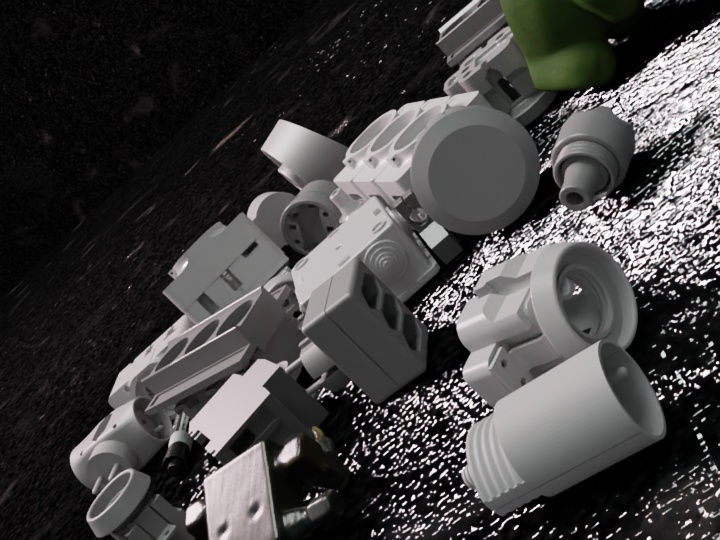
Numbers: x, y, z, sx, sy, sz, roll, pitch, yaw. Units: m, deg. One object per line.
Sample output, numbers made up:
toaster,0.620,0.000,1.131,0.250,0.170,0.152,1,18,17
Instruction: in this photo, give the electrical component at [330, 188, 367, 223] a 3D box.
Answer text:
electrical component,0.002,-0.037,0.808,0.035,0.061,0.035,-40,17,15

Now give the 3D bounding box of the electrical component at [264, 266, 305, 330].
electrical component,-0.056,0.026,0.826,0.066,0.048,0.055,-46,9,-6

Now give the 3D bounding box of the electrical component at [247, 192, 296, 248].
electrical component,-0.105,-0.018,1.031,0.138,0.052,0.074,-48,17,-10

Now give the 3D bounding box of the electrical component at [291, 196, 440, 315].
electrical component,0.000,0.000,0.746,0.100,0.048,0.099,-42,17,5

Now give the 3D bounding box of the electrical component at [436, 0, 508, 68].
electrical component,0.133,-0.217,0.928,0.121,0.063,0.078,-37,18,23

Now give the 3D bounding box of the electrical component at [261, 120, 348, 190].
electrical component,-0.042,-0.106,1.025,0.064,0.099,0.099,-52,17,-1

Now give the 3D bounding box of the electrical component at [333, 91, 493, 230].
electrical component,0.045,-0.084,0.818,0.089,0.061,0.150,-47,17,-10

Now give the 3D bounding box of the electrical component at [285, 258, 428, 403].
electrical component,-0.010,0.046,0.631,0.077,0.065,0.047,-38,18,21

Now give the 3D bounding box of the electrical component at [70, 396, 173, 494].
electrical component,-0.195,0.149,0.858,0.077,0.043,0.079,-39,17,19

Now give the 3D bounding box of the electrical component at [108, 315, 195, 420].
electrical component,-0.164,0.091,0.913,0.089,0.050,0.055,-41,16,12

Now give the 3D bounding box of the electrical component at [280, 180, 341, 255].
electrical component,-0.036,-0.046,0.936,0.055,0.055,0.047,-35,16,30

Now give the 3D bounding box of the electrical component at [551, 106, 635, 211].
electrical component,0.127,-0.059,0.600,0.043,0.043,0.062,-27,26,45

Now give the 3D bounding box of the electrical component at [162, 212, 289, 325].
electrical component,-0.113,0.004,0.917,0.089,0.062,0.150,-46,1,-4

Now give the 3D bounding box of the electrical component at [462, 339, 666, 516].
electrical component,0.074,0.066,0.426,0.081,0.043,0.043,-36,19,27

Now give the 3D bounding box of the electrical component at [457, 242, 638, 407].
electrical component,0.086,0.021,0.483,0.057,0.058,0.078,-29,22,50

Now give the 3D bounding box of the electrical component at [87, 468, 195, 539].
electrical component,-0.138,0.159,0.680,0.048,0.055,0.066,-53,19,-26

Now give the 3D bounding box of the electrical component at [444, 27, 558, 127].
electrical component,0.112,-0.141,0.808,0.078,0.057,0.058,-37,18,23

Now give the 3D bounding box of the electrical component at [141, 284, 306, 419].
electrical component,-0.095,0.068,0.782,0.121,0.063,0.078,-29,23,42

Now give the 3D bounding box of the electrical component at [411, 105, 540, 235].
electrical component,0.071,-0.066,0.686,0.080,0.080,0.051,-42,12,9
